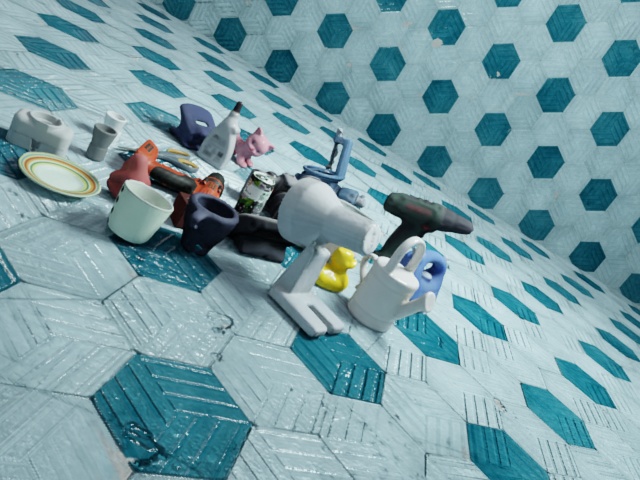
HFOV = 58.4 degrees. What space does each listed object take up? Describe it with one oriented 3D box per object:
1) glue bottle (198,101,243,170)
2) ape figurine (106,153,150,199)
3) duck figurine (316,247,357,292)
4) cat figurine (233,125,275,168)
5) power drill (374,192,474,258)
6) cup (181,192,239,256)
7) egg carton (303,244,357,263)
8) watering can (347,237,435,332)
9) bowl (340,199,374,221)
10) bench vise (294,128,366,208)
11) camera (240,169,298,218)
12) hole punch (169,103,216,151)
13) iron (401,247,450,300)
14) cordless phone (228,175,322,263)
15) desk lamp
[{"bbox_3d":[-0.232,-0.264,1.410,0.078,0.173,0.037,34,19,7],"label":"glue bottle"},{"bbox_3d":[-0.330,-0.112,1.012,0.078,0.092,0.076,16,24,-38],"label":"ape figurine"},{"bbox_3d":[0.031,0.052,1.172,0.105,0.086,0.077,15,25,-40],"label":"duck figurine"},{"bbox_3d":[-0.192,-0.261,1.548,0.127,0.117,0.067,36,20,13],"label":"cat figurine"},{"bbox_3d":[0.245,-0.012,1.468,0.230,0.208,0.075,31,19,-3],"label":"power drill"},{"bbox_3d":[-0.202,-0.018,0.973,0.091,0.095,0.118,34,19,5],"label":"cup"},{"bbox_3d":[0.012,0.005,1.284,0.150,0.069,0.107,35,19,10],"label":"egg carton"},{"bbox_3d":[0.150,0.081,1.118,0.172,0.194,0.101,36,20,13],"label":"watering can"},{"bbox_3d":[0.065,-0.036,1.456,0.168,0.074,0.167,28,19,-11],"label":"bowl"},{"bbox_3d":[0.051,-0.180,1.565,0.207,0.219,0.121,31,19,-3],"label":"bench vise"},{"bbox_3d":[-0.096,-0.098,1.322,0.143,0.100,0.136,23,21,-25],"label":"camera"},{"bbox_3d":[-0.311,-0.287,1.469,0.100,0.091,0.109,44,22,30],"label":"hole punch"},{"bbox_3d":[0.241,0.079,1.341,0.118,0.141,0.259,44,22,31],"label":"iron"},{"bbox_3d":[-0.086,-0.058,1.112,0.148,0.185,0.094,12,27,-45],"label":"cordless phone"},{"bbox_3d":[0.001,0.024,1.002,0.202,0.213,0.118,42,22,28],"label":"desk lamp"}]
